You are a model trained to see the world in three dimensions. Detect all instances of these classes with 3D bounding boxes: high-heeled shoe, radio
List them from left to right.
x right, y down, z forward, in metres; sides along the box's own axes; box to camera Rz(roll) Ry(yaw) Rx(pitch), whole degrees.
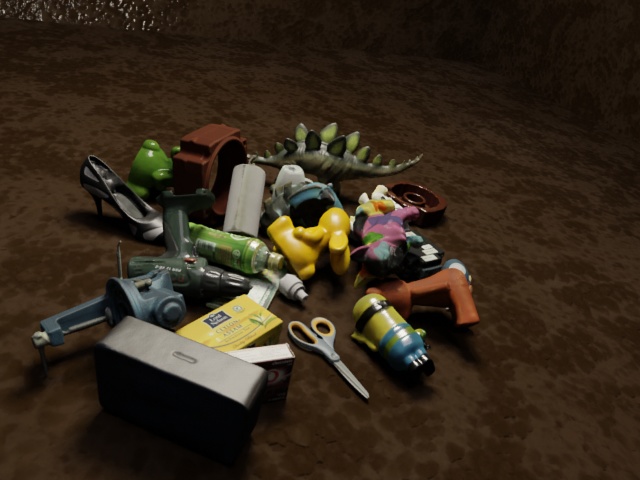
[{"bbox_3d":[-0.393,-0.088,1.137,0.249,0.145,0.086,15,32,9],"label":"high-heeled shoe"},{"bbox_3d":[-0.194,0.207,0.744,0.230,0.131,0.073,19,32,12],"label":"radio"}]

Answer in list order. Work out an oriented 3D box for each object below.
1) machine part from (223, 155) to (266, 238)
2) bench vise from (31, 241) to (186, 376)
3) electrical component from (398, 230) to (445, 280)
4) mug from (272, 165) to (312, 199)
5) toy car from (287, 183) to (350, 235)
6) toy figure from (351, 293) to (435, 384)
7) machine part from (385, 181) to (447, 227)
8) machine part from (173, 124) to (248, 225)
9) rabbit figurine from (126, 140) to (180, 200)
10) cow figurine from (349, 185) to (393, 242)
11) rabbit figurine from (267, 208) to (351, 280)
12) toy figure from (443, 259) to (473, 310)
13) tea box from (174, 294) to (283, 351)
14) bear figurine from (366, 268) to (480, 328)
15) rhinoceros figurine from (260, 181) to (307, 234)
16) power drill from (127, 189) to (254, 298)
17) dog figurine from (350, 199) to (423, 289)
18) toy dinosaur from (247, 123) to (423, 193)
[{"bbox_3d":[-0.168,-0.078,1.191,0.079,0.079,0.243,7,66,-8],"label":"machine part"},{"bbox_3d":[-0.334,0.110,0.853,0.240,0.128,0.224,-20,29,-38],"label":"bench vise"},{"bbox_3d":[0.214,0.038,1.231,0.115,0.058,0.134,-11,38,-29],"label":"electrical component"},{"bbox_3d":[-0.064,-0.133,1.362,0.109,0.107,0.081,-1,35,-17],"label":"mug"},{"bbox_3d":[0.007,-0.073,1.231,0.109,0.161,0.103,-23,31,28],"label":"toy car"},{"bbox_3d":[0.130,0.169,0.960,0.082,0.089,0.180,-2,31,-36],"label":"toy figure"},{"bbox_3d":[0.255,-0.100,1.470,0.179,0.056,0.179,10,31,-6],"label":"machine part"},{"bbox_3d":[-0.244,-0.150,1.230,0.087,0.201,0.201,13,30,18],"label":"machine part"},{"bbox_3d":[-0.352,-0.160,1.290,0.170,0.159,0.121,26,21,-7],"label":"rabbit figurine"},{"bbox_3d":[0.130,-0.062,1.305,0.098,0.068,0.167,34,66,23],"label":"cow figurine"},{"bbox_3d":[-0.002,-0.003,1.117,0.173,0.121,0.163,-35,49,-20],"label":"rabbit figurine"},{"bbox_3d":[0.296,0.100,1.163,0.064,0.057,0.154,-22,28,18],"label":"toy figure"},{"bbox_3d":[-0.154,0.168,0.883,0.098,0.068,0.169,30,36,26],"label":"tea box"},{"bbox_3d":[0.195,0.125,1.052,0.196,0.120,0.132,-15,78,3],"label":"bear figurine"},{"bbox_3d":[-0.068,-0.080,1.276,0.190,0.112,0.073,-34,8,-36],"label":"rhinoceros figurine"},{"bbox_3d":[-0.241,0.010,1.022,0.232,0.086,0.207,-2,75,0],"label":"power drill"},{"bbox_3d":[0.110,0.008,1.109,0.192,0.108,0.219,16,37,35],"label":"dog figurine"},{"bbox_3d":[0.025,-0.199,1.415,0.472,0.198,0.105,6,35,-6],"label":"toy dinosaur"}]
